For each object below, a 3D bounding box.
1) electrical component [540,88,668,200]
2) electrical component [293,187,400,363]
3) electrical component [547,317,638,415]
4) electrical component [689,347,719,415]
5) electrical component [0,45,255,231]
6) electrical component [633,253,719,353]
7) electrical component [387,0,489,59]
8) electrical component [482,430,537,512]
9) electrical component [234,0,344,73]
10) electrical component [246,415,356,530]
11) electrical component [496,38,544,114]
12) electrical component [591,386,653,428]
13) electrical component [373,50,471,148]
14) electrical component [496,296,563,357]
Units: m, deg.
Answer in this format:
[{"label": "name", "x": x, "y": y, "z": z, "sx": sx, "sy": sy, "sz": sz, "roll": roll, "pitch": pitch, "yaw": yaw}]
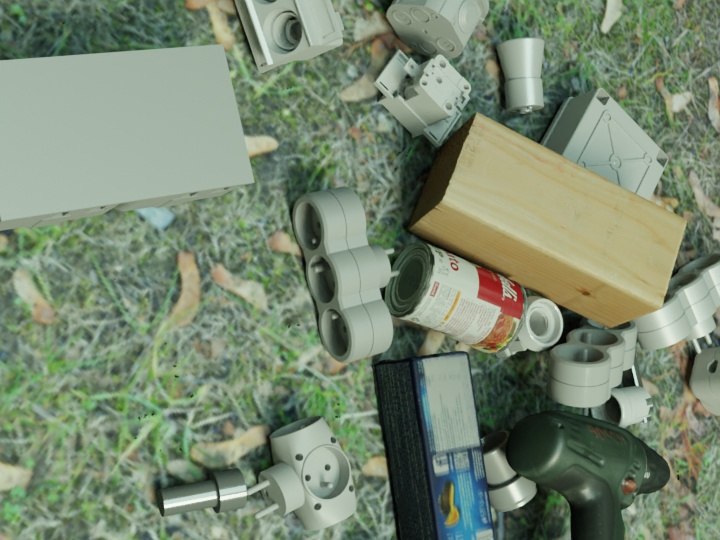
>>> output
[{"label": "electrical component", "x": 0.223, "y": -0.096, "z": 1.018, "sx": 0.109, "sy": 0.056, "sz": 0.108, "roll": 41, "pitch": 64, "yaw": -19}, {"label": "electrical component", "x": 0.000, "y": 0.000, "z": 0.869, "sx": 0.074, "sy": 0.052, "sz": 0.138, "roll": -14, "pitch": 89, "yaw": -32}, {"label": "electrical component", "x": 0.207, "y": 0.094, "z": 0.959, "sx": 0.138, "sy": 0.052, "sz": 0.073, "roll": -29, "pitch": 125, "yaw": -57}, {"label": "electrical component", "x": 0.379, "y": 0.116, "z": 1.075, "sx": 0.095, "sy": 0.059, "sz": 0.053, "roll": 29, "pitch": 68, "yaw": -24}, {"label": "electrical component", "x": -0.182, "y": -0.095, "z": 0.770, "sx": 0.186, "sy": 0.060, "sz": 0.105, "roll": -12, "pitch": 88, "yaw": -32}, {"label": "electrical component", "x": 0.326, "y": 0.045, "z": 1.059, "sx": 0.138, "sy": 0.052, "sz": 0.073, "roll": -31, "pitch": 100, "yaw": -32}, {"label": "electrical component", "x": 0.067, "y": -0.226, "z": 0.932, "sx": 0.080, "sy": 0.080, "sz": 0.051, "roll": 35, "pitch": 71, "yaw": -22}, {"label": "electrical component", "x": 0.121, "y": 0.172, "z": 0.919, "sx": 0.045, "sy": 0.045, "sz": 0.055, "roll": -32, "pitch": 99, "yaw": -31}, {"label": "electrical component", "x": -0.061, "y": -0.229, "z": 0.860, "sx": 0.063, "sy": 0.079, "sz": 0.121, "roll": -23, "pitch": 95, "yaw": -61}, {"label": "electrical component", "x": -0.050, "y": 0.161, "z": 0.817, "sx": 0.079, "sy": 0.044, "sz": 0.077, "roll": -22, "pitch": 94, "yaw": -32}, {"label": "electrical component", "x": 0.151, "y": -0.178, "z": 0.998, "sx": 0.044, "sy": 0.044, "sz": 0.065, "roll": -3, "pitch": 88, "yaw": -32}, {"label": "electrical component", "x": 0.245, "y": 0.128, "z": 1.005, "sx": 0.046, "sy": 0.040, "sz": 0.040, "roll": -5, "pitch": 85, "yaw": -37}, {"label": "electrical component", "x": 0.057, "y": -0.150, "z": 0.922, "sx": 0.081, "sy": 0.064, "sz": 0.042, "roll": 42, "pitch": 64, "yaw": -19}, {"label": "electrical component", "x": 0.145, "y": 0.049, "z": 0.947, "sx": 0.066, "sy": 0.055, "sz": 0.048, "roll": -32, "pitch": 99, "yaw": -31}]
